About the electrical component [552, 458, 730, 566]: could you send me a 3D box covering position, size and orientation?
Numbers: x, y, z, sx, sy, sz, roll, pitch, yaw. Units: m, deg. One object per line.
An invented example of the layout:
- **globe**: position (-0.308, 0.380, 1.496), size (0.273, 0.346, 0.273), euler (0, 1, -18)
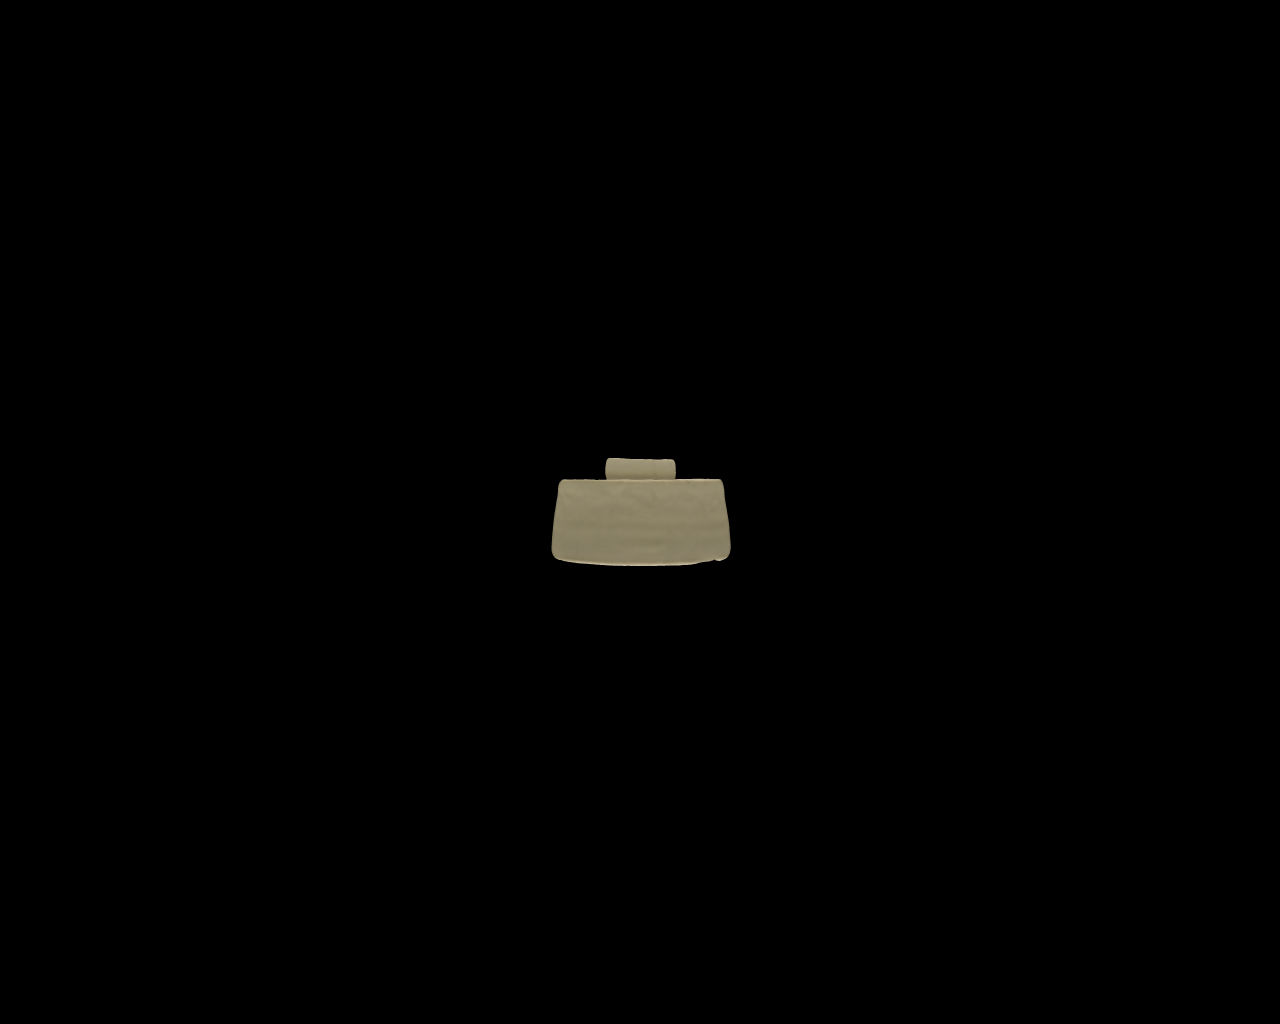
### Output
- **electrical component**: position (0.001, -0.003, 0.650), size (0.108, 0.060, 0.108), euler (0, 3, 0)
